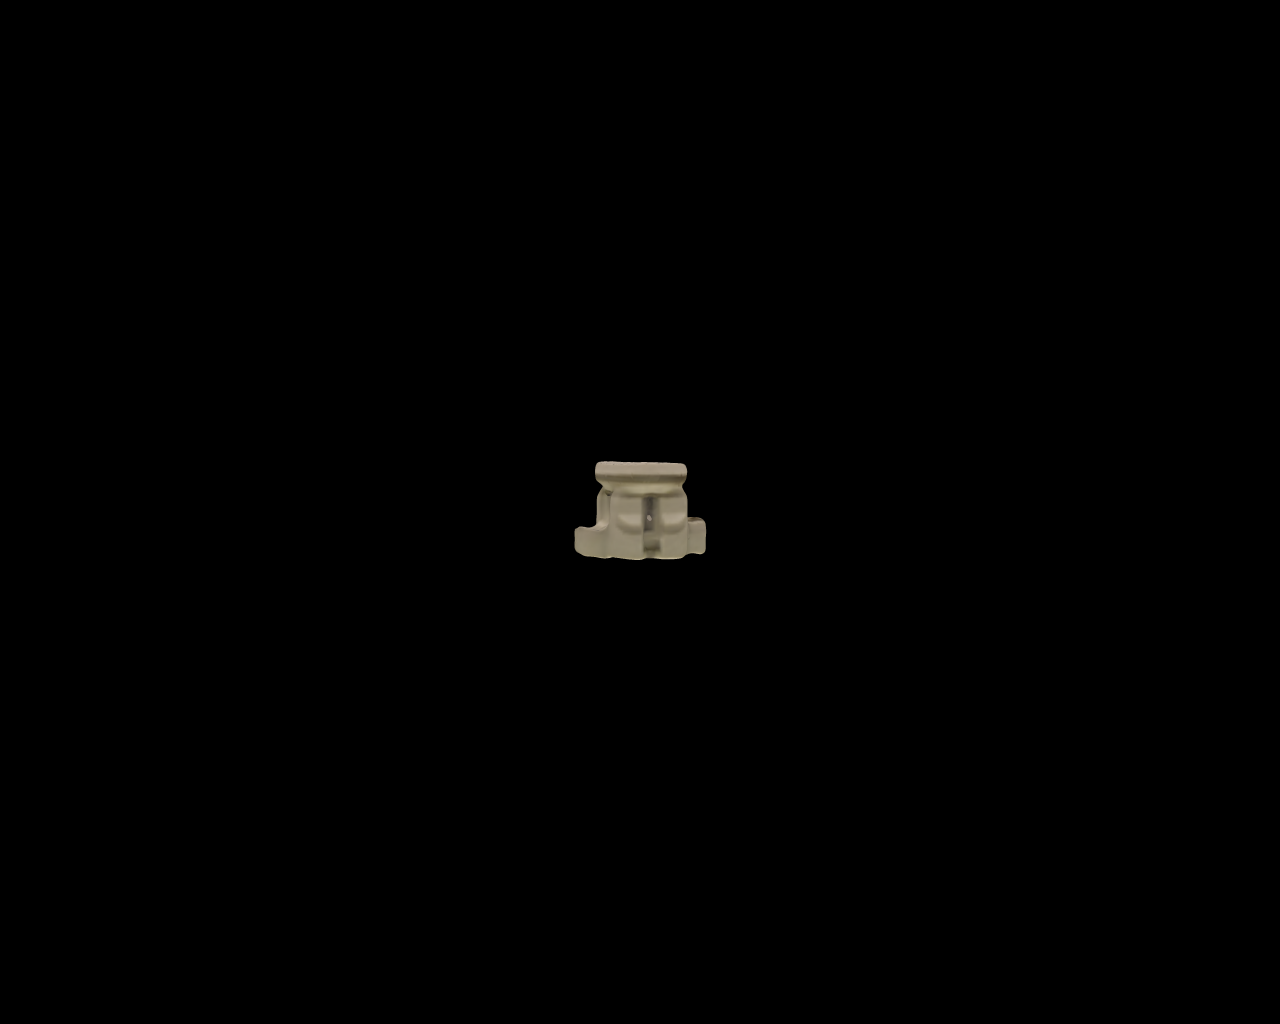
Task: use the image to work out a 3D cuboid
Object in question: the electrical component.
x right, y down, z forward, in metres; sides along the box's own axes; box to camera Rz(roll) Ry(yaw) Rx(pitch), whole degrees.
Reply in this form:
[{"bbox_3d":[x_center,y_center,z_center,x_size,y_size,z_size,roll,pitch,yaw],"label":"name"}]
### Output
[{"bbox_3d":[0.001,-0.003,0.650,0.078,0.057,0.058,-1,4,-15],"label":"electrical component"}]
